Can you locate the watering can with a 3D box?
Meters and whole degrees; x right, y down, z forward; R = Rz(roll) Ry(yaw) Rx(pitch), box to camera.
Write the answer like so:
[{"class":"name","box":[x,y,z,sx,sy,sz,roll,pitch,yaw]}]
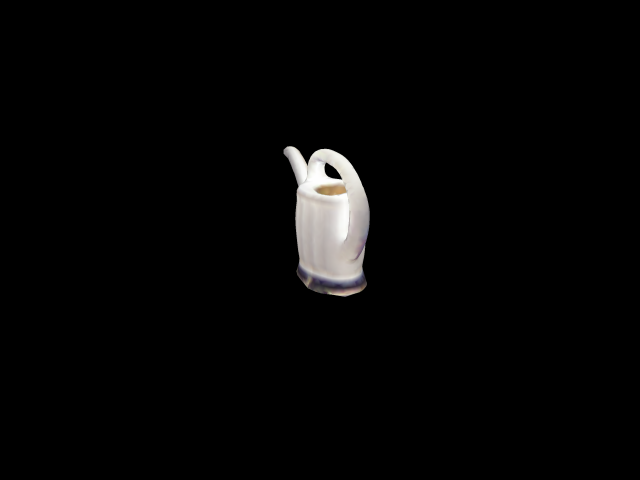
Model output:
[{"class":"watering can","box":[0.003,-0.043,0.850,0.104,0.221,0.351,-5,17,-18]}]
